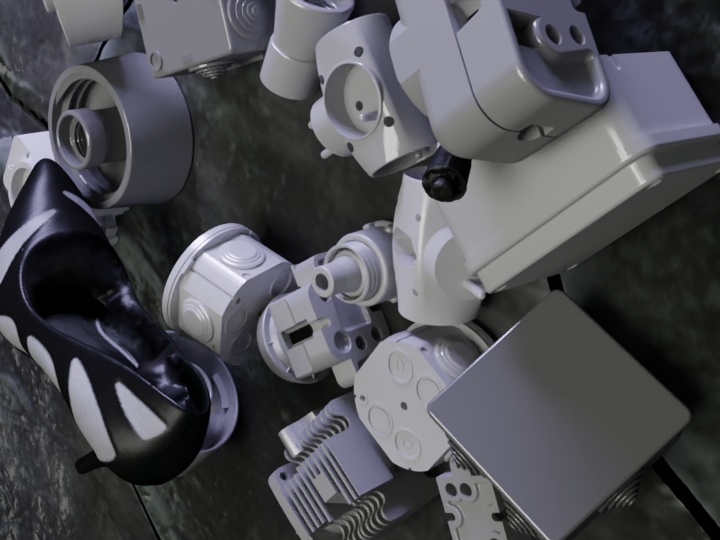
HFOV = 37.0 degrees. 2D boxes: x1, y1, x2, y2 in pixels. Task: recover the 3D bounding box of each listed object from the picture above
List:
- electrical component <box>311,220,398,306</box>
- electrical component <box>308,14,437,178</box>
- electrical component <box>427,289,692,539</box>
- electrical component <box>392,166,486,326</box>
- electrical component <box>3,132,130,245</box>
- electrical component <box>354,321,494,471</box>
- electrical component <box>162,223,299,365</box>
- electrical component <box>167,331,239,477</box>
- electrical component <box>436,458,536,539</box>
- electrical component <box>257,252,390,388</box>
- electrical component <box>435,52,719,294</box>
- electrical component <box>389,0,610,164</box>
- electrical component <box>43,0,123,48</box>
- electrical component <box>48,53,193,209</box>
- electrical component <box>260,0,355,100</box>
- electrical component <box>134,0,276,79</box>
[{"bbox_3d":[0.000,0.000,0.604,0.048,0.062,0.048,15,112,40],"label":"electrical component"},{"bbox_3d":[-0.001,-0.087,0.591,0.079,0.044,0.077,-28,83,45],"label":"electrical component"},{"bbox_3d":[0.095,0.073,0.516,0.099,0.100,0.048,46,174,24],"label":"electrical component"},{"bbox_3d":[0.049,-0.008,0.556,0.079,0.043,0.077,-134,42,-65],"label":"electrical component"},{"bbox_3d":[-0.225,-0.058,0.806,0.089,0.056,0.050,47,130,23],"label":"electrical component"},{"bbox_3d":[0.040,0.068,0.594,0.080,0.051,0.080,15,112,40],"label":"electrical component"},{"bbox_3d":[-0.080,0.016,0.674,0.051,0.080,0.080,32,123,29],"label":"electrical component"},{"bbox_3d":[-0.135,0.092,0.740,0.064,0.099,0.099,-35,78,37],"label":"electrical component"},{"bbox_3d":[0.077,0.121,0.572,0.048,0.055,0.066,-13,93,45],"label":"electrical component"},{"bbox_3d":[-0.025,0.035,0.643,0.057,0.058,0.078,-27,82,42],"label":"electrical component"},{"bbox_3d":[0.098,-0.042,0.487,0.113,0.078,0.057,-39,72,43],"label":"electrical component"},{"bbox_3d":[0.052,-0.094,0.433,0.059,0.054,0.095,-33,64,45],"label":"electrical component"},{"bbox_3d":[-0.181,-0.198,0.705,0.099,0.064,0.099,160,90,-79],"label":"electrical component"},{"bbox_3d":[-0.173,-0.093,0.743,0.108,0.060,0.108,15,113,40],"label":"electrical component"},{"bbox_3d":[-0.033,-0.130,0.613,0.044,0.044,0.065,45,134,25],"label":"electrical component"},{"bbox_3d":[-0.095,-0.166,0.654,0.100,0.048,0.099,-5,100,45],"label":"electrical component"}]
